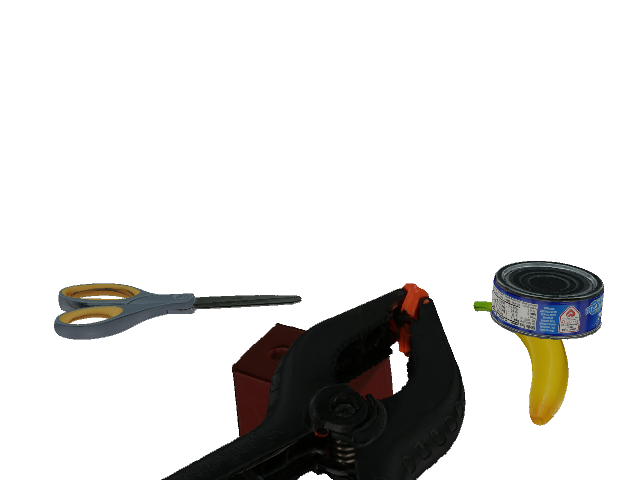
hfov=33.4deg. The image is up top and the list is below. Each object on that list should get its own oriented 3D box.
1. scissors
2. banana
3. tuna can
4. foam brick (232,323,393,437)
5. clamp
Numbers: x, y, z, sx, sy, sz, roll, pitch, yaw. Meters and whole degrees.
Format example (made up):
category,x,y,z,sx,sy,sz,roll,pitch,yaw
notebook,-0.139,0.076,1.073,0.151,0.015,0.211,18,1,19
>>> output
category,x,y,z,sx,sy,sz,roll,pitch,yaw
scissors,-0.124,0.058,0.857,0.202,0.016,0.096,3,22,14
banana,0.226,0.120,1.138,0.069,0.037,0.198,-25,34,3
tuna can,0.177,0.045,0.832,0.086,0.034,0.086,1,19,-1
foam brick,-0.004,0.090,0.611,0.078,0.051,0.052,13,32,27
clamp,0.015,0.084,0.410,0.120,0.039,0.171,28,50,20
